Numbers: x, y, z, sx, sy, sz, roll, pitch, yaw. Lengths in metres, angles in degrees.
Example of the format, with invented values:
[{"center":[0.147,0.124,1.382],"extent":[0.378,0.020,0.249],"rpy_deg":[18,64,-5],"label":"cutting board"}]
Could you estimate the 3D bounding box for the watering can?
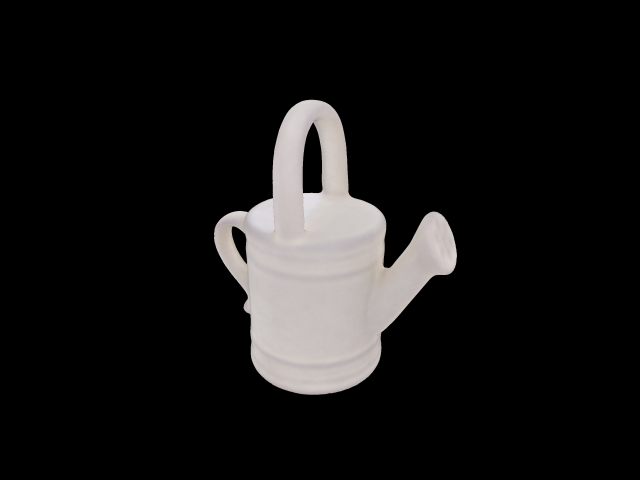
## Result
[{"center":[0.005,0.001,0.402],"extent":[0.172,0.194,0.101],"rpy_deg":[1,24,2],"label":"watering can"}]
